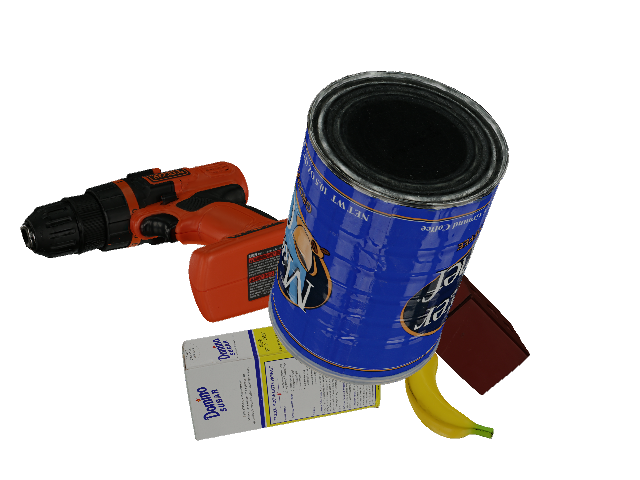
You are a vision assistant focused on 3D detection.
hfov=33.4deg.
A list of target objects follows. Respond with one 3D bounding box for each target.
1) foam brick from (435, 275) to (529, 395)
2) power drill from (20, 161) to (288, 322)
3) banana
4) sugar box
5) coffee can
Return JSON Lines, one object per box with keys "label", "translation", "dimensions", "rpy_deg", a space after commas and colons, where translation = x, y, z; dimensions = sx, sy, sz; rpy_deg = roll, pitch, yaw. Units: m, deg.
{"label": "foam brick", "translation": [0.114, 0.070, 0.825], "dimensions": [0.078, 0.051, 0.053], "rpy_deg": [44, 11, -25]}
{"label": "power drill", "translation": [-0.101, -0.004, 0.772], "dimensions": [0.184, 0.057, 0.188], "rpy_deg": [-18, 29, -31]}
{"label": "banana", "translation": [0.136, 0.184, 1.268], "dimensions": [0.069, 0.037, 0.198], "rpy_deg": [9, 21, -19]}
{"label": "sugar box", "translation": [-0.034, 0.122, 0.970], "dimensions": [0.176, 0.093, 0.048], "rpy_deg": [-7, 36, -6]}
{"label": "coffee can", "translation": [0.032, -0.004, 0.575], "dimensions": [0.102, 0.103, 0.140], "rpy_deg": [0, -44, -14]}
